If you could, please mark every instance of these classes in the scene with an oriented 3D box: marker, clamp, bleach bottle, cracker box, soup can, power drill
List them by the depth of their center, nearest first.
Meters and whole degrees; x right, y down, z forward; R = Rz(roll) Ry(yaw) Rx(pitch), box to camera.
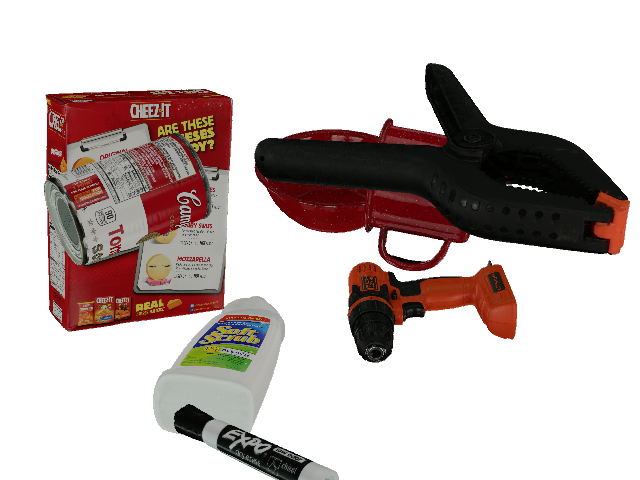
[{"bbox_3d":[0.075,-0.041,0.610,0.164,0.036,0.210,-25,39,-29],"label":"clamp"},{"bbox_3d":[-0.041,0.122,0.623,0.121,0.020,0.020,16,10,37],"label":"marker"},{"bbox_3d":[-0.139,-0.030,0.771,0.102,0.068,0.069,-23,10,-25],"label":"soup can"},{"bbox_3d":[-0.173,-0.033,1.012,0.163,0.214,0.072,-7,19,-31],"label":"cracker box"},{"bbox_3d":[-0.096,0.118,1.127,0.102,0.068,0.250,6,20,4],"label":"bleach bottle"},{"bbox_3d":[0.124,0.078,1.215,0.187,0.057,0.184,-1,28,-1],"label":"power drill"}]

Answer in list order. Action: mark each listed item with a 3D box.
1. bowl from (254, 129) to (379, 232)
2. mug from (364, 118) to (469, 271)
[{"bbox_3d":[0.013,-0.054,1.095,0.162,0.055,0.162,1,33,-1],"label":"bowl"},{"bbox_3d":[0.082,-0.033,0.846,0.081,0.117,0.093,12,-11,10],"label":"mug"}]
